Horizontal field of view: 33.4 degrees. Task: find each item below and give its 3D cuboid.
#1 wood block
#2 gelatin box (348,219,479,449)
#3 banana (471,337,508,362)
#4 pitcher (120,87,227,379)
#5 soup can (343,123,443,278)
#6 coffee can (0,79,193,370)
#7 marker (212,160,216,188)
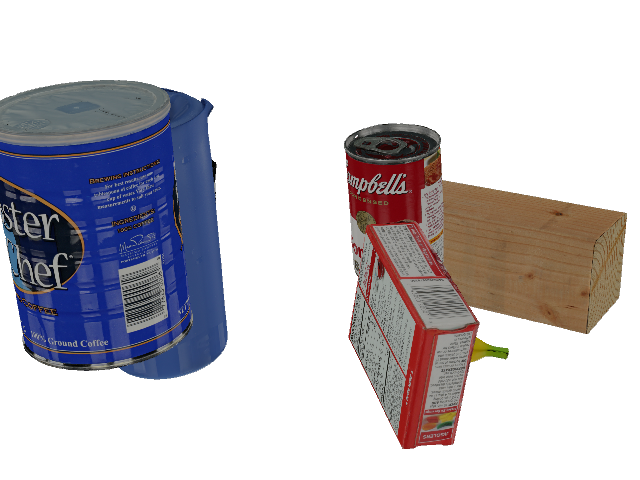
[{"bbox_3d":[0.169,0.009,1.002,0.206,0.090,0.090,13,25,30],"label":"wood block"},{"bbox_3d":[0.043,0.043,0.516,0.030,0.073,0.089,-4,34,-15],"label":"gelatin box"},{"bbox_3d":[0.134,0.090,1.205,0.069,0.037,0.198,4,23,-25],"label":"banana"},{"bbox_3d":[-0.157,0.000,0.928,0.149,0.243,0.145,-5,26,2],"label":"pitcher"},{"bbox_3d":[0.054,-0.025,0.768,0.068,0.102,0.068,-4,27,2],"label":"soup can"},{"bbox_3d":[-0.131,-0.011,0.615,0.103,0.140,0.103,-3,24,1],"label":"coffee can"},{"bbox_3d":[-0.121,-0.039,1.142,0.020,0.121,0.020,3,43,-3],"label":"marker"}]
